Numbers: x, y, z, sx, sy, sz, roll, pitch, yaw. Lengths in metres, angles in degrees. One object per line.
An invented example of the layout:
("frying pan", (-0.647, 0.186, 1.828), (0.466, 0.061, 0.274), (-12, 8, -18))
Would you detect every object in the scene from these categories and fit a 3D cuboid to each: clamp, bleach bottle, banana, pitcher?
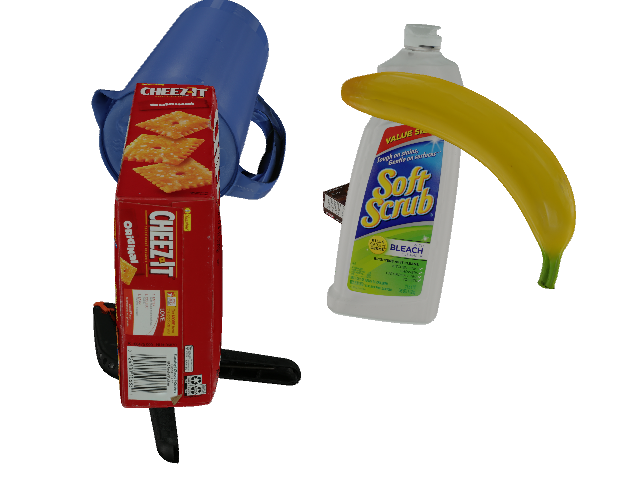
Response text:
("clamp", (-0.133, 0.112, 0.998), (0.164, 0.036, 0.210), (-22, 42, -37))
("bleach bottle", (0.067, -0.058, 0.913), (0.102, 0.251, 0.068), (7, 16, 8))
("banana", (0.100, -0.059, 0.697), (0.198, 0.069, 0.037), (45, 3, 17))
("pitcher", (-0.115, -0.142, 1.072), (0.145, 0.149, 0.242), (-9, 33, 16))

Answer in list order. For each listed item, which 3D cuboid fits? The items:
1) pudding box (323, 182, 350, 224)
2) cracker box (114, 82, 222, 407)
("pudding box", (0.073, -0.052, 1.514), (0.113, 0.039, 0.090), (-23, 38, -32))
("cracker box", (-0.108, -0.005, 0.788), (0.072, 0.164, 0.213), (1, 28, -5))
